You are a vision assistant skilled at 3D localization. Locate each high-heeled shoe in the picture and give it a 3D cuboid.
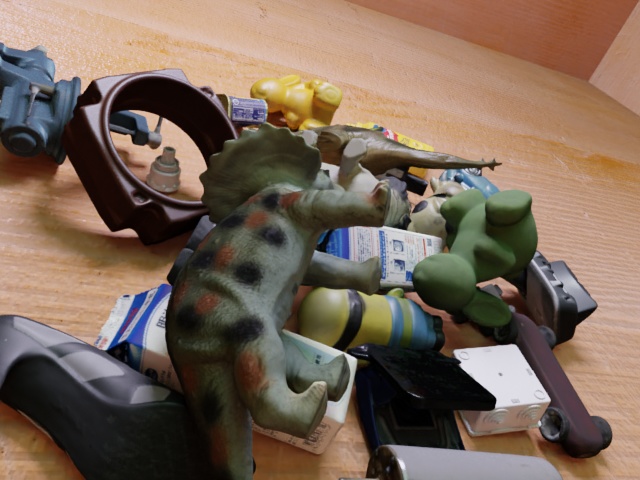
[{"bbox_3d":[-0.178,0.138,0.465,0.248,0.086,0.145,30,-3,-21],"label":"high-heeled shoe"}]

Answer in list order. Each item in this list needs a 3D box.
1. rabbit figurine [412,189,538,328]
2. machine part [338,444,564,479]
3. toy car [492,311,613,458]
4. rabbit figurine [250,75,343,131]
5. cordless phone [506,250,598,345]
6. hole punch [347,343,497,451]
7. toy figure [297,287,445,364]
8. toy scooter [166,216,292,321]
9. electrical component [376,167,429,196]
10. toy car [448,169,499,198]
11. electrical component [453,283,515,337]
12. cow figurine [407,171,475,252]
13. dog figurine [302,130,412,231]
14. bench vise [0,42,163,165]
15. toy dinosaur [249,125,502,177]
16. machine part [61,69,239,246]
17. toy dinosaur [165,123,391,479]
[{"bbox_3d":[0.180,0.032,0.674,0.170,0.158,0.121,-34,30,-26],"label":"rabbit figurine"},{"bbox_3d":[0.131,0.228,0.482,0.243,0.079,0.079,10,34,-17],"label":"machine part"},{"bbox_3d":[0.281,0.174,0.672,0.089,0.053,0.202,13,37,-25],"label":"toy car"},{"bbox_3d":[-0.055,-0.283,1.077,0.173,0.121,0.162,12,29,-14],"label":"rabbit figurine"},{"bbox_3d":[0.289,0.058,0.774,0.184,0.088,0.147,26,28,-24],"label":"cordless phone"},{"bbox_3d":[0.099,0.169,0.555,0.142,0.092,0.116,7,17,-22],"label":"hole punch"},{"bbox_3d":[0.060,0.096,0.620,0.180,0.089,0.082,8,30,-17],"label":"toy figure"},{"bbox_3d":[-0.094,0.040,0.606,0.135,0.075,0.184,28,11,-12],"label":"toy scooter"},{"bbox_3d":[0.144,-0.125,1.007,0.119,0.074,0.048,18,33,2],"label":"electrical component"},{"bbox_3d":[0.267,-0.061,0.977,0.103,0.109,0.162,-33,71,-27],"label":"toy car"},{"bbox_3d":[0.233,0.096,0.770,0.102,0.045,0.078,-29,86,-48],"label":"electrical component"},{"bbox_3d":[0.187,-0.040,0.853,0.085,0.127,0.195,33,16,10],"label":"cow figurine"},{"bbox_3d":[0.025,-0.057,0.739,0.173,0.121,0.190,15,-6,26],"label":"dog figurine"},{"bbox_3d":[-0.345,-0.183,0.753,0.240,0.128,0.224,11,29,-31],"label":"bench vise"},{"bbox_3d":[0.047,-0.143,0.886,0.472,0.104,0.198,14,25,22],"label":"toy dinosaur"},{"bbox_3d":[-0.198,-0.111,0.684,0.201,0.087,0.201,-28,90,-46],"label":"machine part"},{"bbox_3d":[-0.056,0.044,0.456,0.192,0.131,0.405,12,51,17],"label":"toy dinosaur"}]
